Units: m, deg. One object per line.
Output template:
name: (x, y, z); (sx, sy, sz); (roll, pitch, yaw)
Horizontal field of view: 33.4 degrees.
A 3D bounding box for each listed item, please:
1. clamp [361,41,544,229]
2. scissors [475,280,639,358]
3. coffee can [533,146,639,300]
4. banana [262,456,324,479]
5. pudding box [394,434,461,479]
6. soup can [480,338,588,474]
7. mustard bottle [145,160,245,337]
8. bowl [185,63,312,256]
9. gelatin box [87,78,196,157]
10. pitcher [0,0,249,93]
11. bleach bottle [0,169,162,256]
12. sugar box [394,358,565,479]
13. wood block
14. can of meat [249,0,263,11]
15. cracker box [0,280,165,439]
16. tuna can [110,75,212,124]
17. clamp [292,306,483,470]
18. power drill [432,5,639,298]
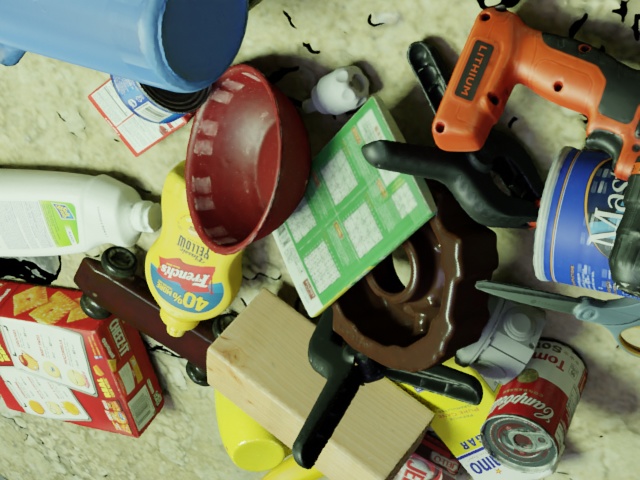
clamp: (0.113, -0.073, 0.816); (0.171, 0.120, 0.039); (30, 155, -25)
scissors: (0.226, 0.045, 0.829); (0.201, 0.016, 0.096); (25, 128, -26)
coffee can: (0.237, -0.007, 0.772); (0.140, 0.102, 0.103); (12, 132, 23)
banana: (0.001, 0.236, 1.158); (0.198, 0.069, 0.037); (-42, 60, 54)
pudding box: (0.090, 0.245, 1.125); (0.090, 0.039, 0.114); (29, 136, 7)
soup can: (0.188, 0.143, 0.930); (0.069, 0.102, 0.068); (17, 134, 19)
mustard bottle: (-0.120, 0.021, 1.033); (0.096, 0.058, 0.192); (25, 126, 6)
bowl: (-0.054, -0.066, 0.907); (0.162, 0.055, 0.162); (-10, 78, 55)
gelatin box: (-0.160, -0.126, 0.976); (0.089, 0.030, 0.073); (-26, 108, 43)
pitcher: (-0.174, -0.203, 0.814); (0.243, 0.145, 0.149); (22, 157, 33)
bleach bottle: (-0.271, -0.023, 1.111); (0.251, 0.068, 0.102); (4, 128, 27)
sugar box: (0.144, 0.157, 1.011); (0.094, 0.048, 0.176); (-24, 110, 44)
wood block: (-0.003, 0.154, 1.036); (0.206, 0.090, 0.090); (35, 153, 14)
can of meat: (-0.042, -0.234, 0.791); (0.084, 0.057, 0.102); (50, 135, -11)
cracker box: (-0.302, 0.136, 1.259); (0.214, 0.072, 0.164); (6, 128, 30)
tuna can: (-0.135, -0.143, 0.905); (0.034, 0.086, 0.086); (-21, 113, 44)
clamp: (0.050, 0.107, 0.945); (0.164, 0.210, 0.036); (-17, 120, 6)
power drill: (0.176, -0.071, 0.725); (0.188, 0.184, 0.057); (20, 174, 21)
